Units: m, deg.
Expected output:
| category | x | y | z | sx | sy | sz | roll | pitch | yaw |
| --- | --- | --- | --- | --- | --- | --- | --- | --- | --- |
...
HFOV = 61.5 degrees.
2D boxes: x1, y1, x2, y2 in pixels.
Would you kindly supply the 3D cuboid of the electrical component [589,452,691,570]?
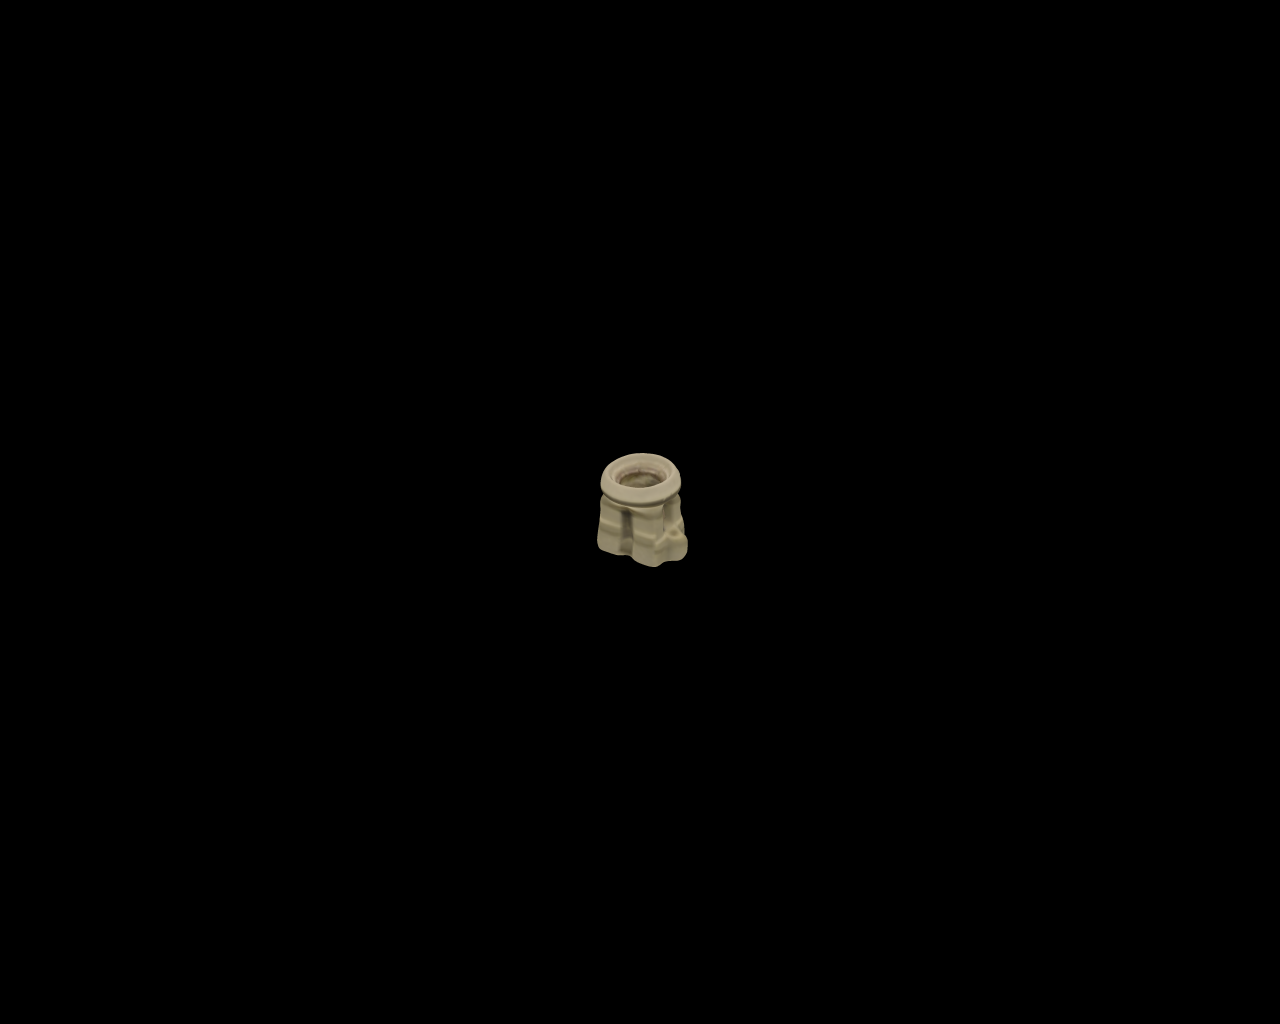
| category | x | y | z | sx | sy | sz | roll | pitch | yaw |
| --- | --- | --- | --- | --- | --- | --- | --- | --- | --- |
| electrical component | 0.001 | -0.003 | 0.650 | 0.066 | 0.055 | 0.048 | 17 | 36 | 24 |
